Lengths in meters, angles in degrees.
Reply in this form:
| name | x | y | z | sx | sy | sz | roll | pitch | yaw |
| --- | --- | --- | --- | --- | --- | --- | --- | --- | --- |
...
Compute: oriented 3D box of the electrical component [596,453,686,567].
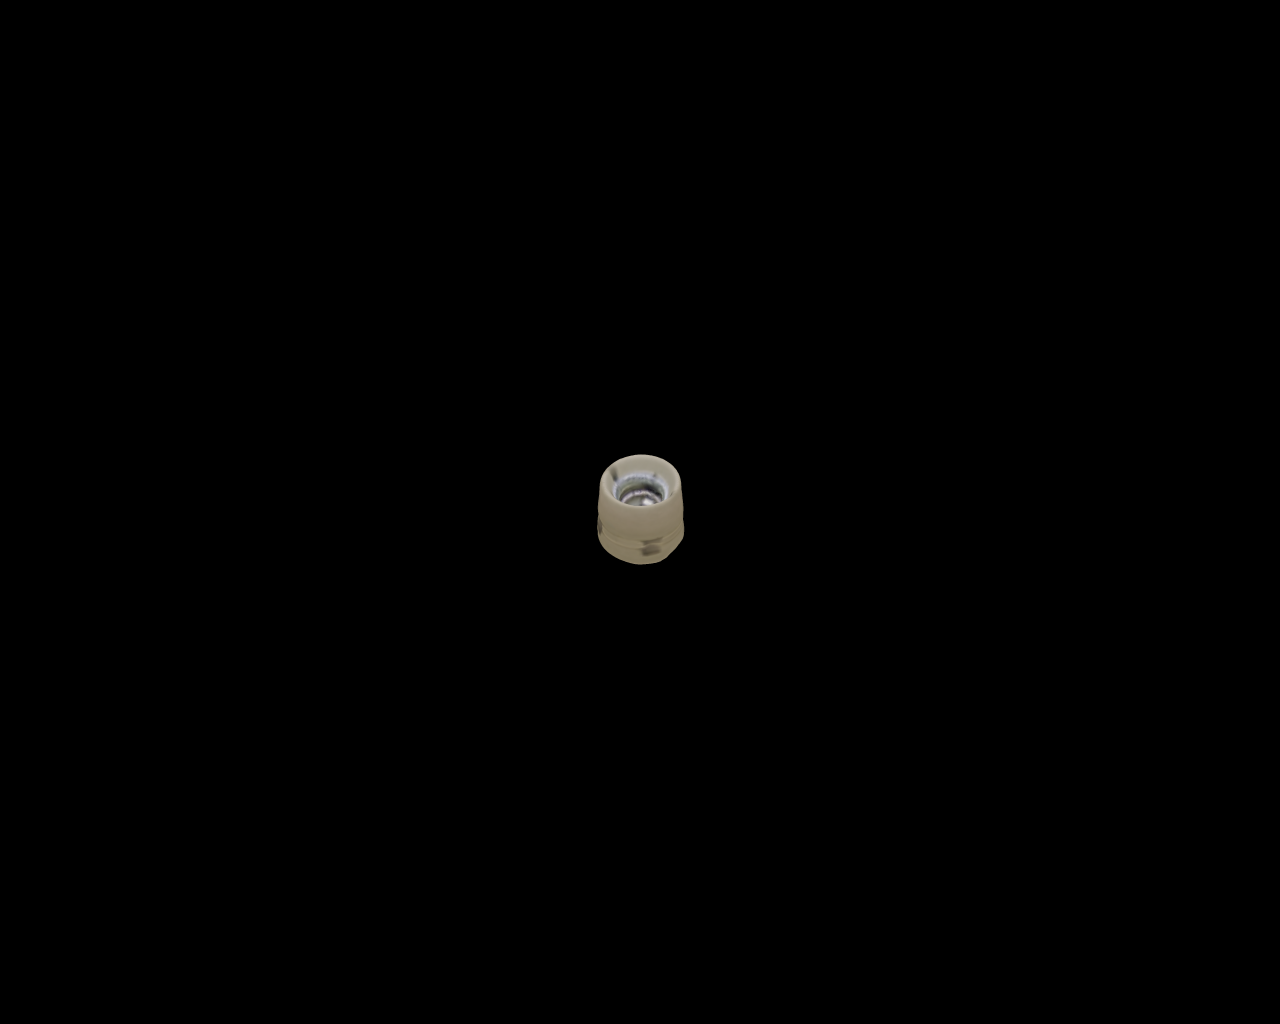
| name | x | y | z | sx | sy | sz | roll | pitch | yaw |
| --- | --- | --- | --- | --- | --- | --- | --- | --- | --- |
| electrical component | 0.001 | -0.003 | 0.650 | 0.055 | 0.055 | 0.047 | 0 | -45 | 0 |
